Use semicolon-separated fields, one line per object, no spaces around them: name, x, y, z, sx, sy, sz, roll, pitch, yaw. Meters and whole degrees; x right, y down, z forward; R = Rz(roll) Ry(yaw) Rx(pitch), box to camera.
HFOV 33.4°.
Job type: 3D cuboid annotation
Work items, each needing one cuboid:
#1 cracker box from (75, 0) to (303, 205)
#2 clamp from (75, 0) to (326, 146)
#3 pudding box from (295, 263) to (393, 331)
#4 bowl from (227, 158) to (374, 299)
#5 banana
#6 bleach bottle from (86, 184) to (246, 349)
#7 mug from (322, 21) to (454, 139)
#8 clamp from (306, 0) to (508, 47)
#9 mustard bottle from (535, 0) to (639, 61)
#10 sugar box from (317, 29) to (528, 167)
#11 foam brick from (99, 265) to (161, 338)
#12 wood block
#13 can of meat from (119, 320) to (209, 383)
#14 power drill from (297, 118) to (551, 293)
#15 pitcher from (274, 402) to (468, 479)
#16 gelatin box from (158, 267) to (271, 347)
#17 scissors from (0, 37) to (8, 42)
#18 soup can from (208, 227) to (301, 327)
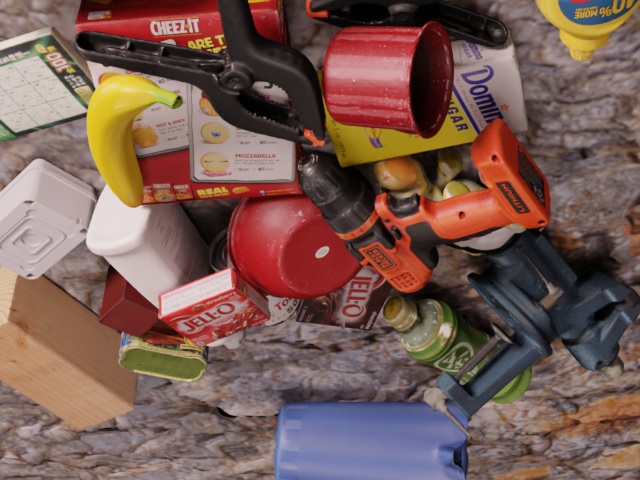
cracker box;-0.104;-0.129;0.933;0.164;0.072;0.214;-4;139;3
clamp;-0.063;-0.143;0.832;0.209;0.036;0.165;30;138;-29
pudding box;0.028;0.049;1.167;0.090;0.039;0.114;9;140;-12
bowl;-0.007;0.001;1.048;0.162;0.055;0.162;-11;122;-18
banana;-0.162;-0.085;0.876;0.069;0.037;0.198;48;153;4
bleach bottle;-0.143;0.042;1.110;0.068;0.102;0.250;-8;139;22
mug;0.058;-0.125;0.874;0.082;0.093;0.117;8;156;28
clamp;0.077;-0.191;0.875;0.172;0.039;0.120;1;155;18
mustard bottle;0.215;-0.218;0.833;0.096;0.058;0.191;-17;142;-9
sugar box;0.093;-0.124;0.957;0.176;0.048;0.093;-9;139;13
foam brick;-0.198;0.056;1.146;0.051;0.078;0.053;28;132;-27
wood block;-0.307;0.124;1.218;0.090;0.091;0.206;-23;135;24
can of meat;-0.173;0.107;1.202;0.102;0.084;0.058;13;138;-14
power drill;0.095;-0.039;0.953;0.188;0.057;0.184;-22;132;31
pitcher;0.066;0.270;1.373;0.243;0.145;0.149;3;128;2
gelatin box;-0.105;0.068;1.059;0.089;0.030;0.073;-22;142;17
scissors;-0.303;-0.191;0.902;0.201;0.016;0.096;6;139;-8
soup can;-0.068;0.038;1.131;0.068;0.068;0.102;-13;138;15
